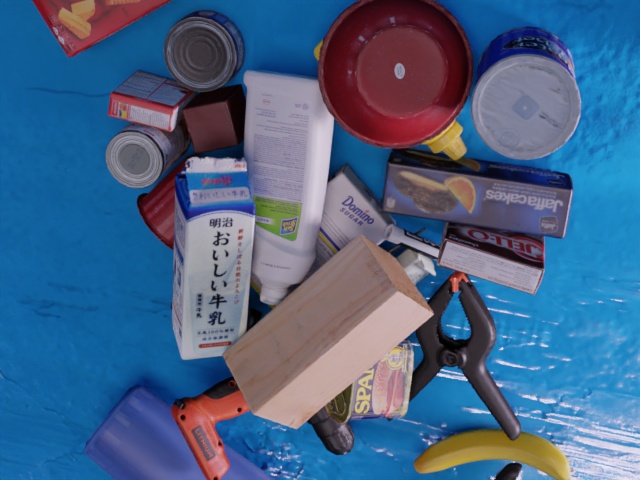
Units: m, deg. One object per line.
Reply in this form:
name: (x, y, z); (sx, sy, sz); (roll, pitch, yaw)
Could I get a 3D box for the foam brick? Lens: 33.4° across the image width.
foam brick: (-0.112, -0.134, 1.174); (0.051, 0.078, 0.053); (-10, 109, 13)

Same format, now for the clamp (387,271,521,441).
clamp: (0.148, 0.137, 1.255); (0.165, 0.036, 0.210); (-1, 109, 19)

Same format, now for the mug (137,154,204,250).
mug: (-0.139, -0.037, 1.219); (0.082, 0.093, 0.117); (-41, 125, 18)

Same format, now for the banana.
banana: (0.213, 0.259, 1.280); (0.198, 0.069, 0.037); (6, 155, 17)

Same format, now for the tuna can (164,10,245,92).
tuna can: (-0.127, -0.207, 1.171); (0.086, 0.033, 0.086); (4, 113, 10)

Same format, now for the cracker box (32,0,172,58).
cracker box: (-0.217, -0.314, 1.125); (0.214, 0.072, 0.164); (-24, 106, 19)

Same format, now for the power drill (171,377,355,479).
power drill: (-0.068, 0.210, 1.271); (0.187, 0.057, 0.184); (-30, 95, -15)

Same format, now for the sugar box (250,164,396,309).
sugar box: (-0.008, 0.002, 1.227); (0.176, 0.048, 0.093); (-37, 101, 18)

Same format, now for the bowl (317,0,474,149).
bowl: (0.079, -0.170, 1.071); (0.162, 0.055, 0.162); (0, 100, -2)

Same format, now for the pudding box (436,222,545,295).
pudding box: (0.188, 0.011, 1.166); (0.113, 0.090, 0.039); (15, 115, 5)

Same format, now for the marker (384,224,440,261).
marker: (0.126, 0.012, 1.195); (0.121, 0.020, 0.020); (23, 117, -24)

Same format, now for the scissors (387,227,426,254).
scissors: (0.034, 0.049, 1.232); (0.201, 0.096, 0.016); (-29, 73, -5)

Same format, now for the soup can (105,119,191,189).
soup can: (-0.190, -0.104, 1.188); (0.068, 0.102, 0.068); (4, 113, 10)

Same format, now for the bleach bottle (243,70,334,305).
bleach bottle: (-0.044, -0.055, 1.166); (0.103, 0.068, 0.251); (12, 102, 20)

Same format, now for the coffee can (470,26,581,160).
coffee can: (0.206, -0.150, 1.069); (0.103, 0.140, 0.103); (4, 113, 10)

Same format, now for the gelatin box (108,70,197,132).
gelatin box: (-0.183, -0.153, 1.174); (0.073, 0.089, 0.030); (15, 117, 5)

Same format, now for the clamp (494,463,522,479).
clamp: (0.201, 0.343, 1.328); (0.172, 0.039, 0.120); (-17, 98, 16)

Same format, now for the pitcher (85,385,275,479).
pitcher: (-0.175, 0.301, 1.343); (0.243, 0.145, 0.149); (38, 87, -2)

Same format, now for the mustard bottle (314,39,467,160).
mustard bottle: (0.088, -0.161, 1.132); (0.096, 0.058, 0.191); (-40, 99, 11)

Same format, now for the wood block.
wood block: (0.008, 0.102, 1.165); (0.206, 0.090, 0.090); (-41, 55, 13)

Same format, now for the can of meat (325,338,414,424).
can of meat: (0.058, 0.160, 1.245); (0.083, 0.058, 0.102); (2, 100, -29)
